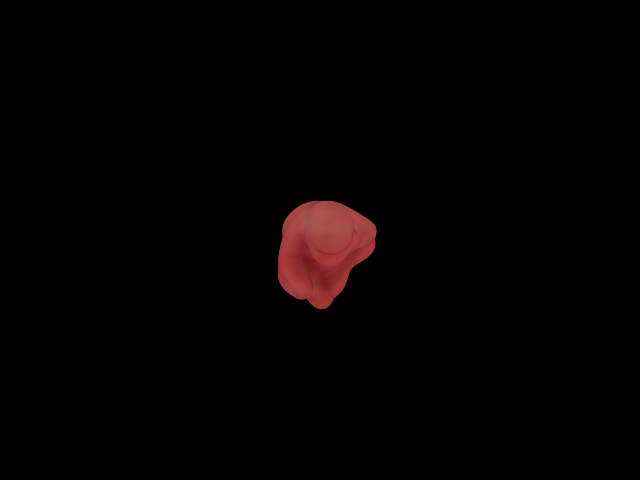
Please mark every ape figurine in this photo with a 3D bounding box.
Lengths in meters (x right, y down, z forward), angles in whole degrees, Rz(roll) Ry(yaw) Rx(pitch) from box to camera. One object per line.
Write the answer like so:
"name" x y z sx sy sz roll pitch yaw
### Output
"ape figurine" 0.004 0.001 0.400 0.078 0.092 0.076 -17 74 -4
